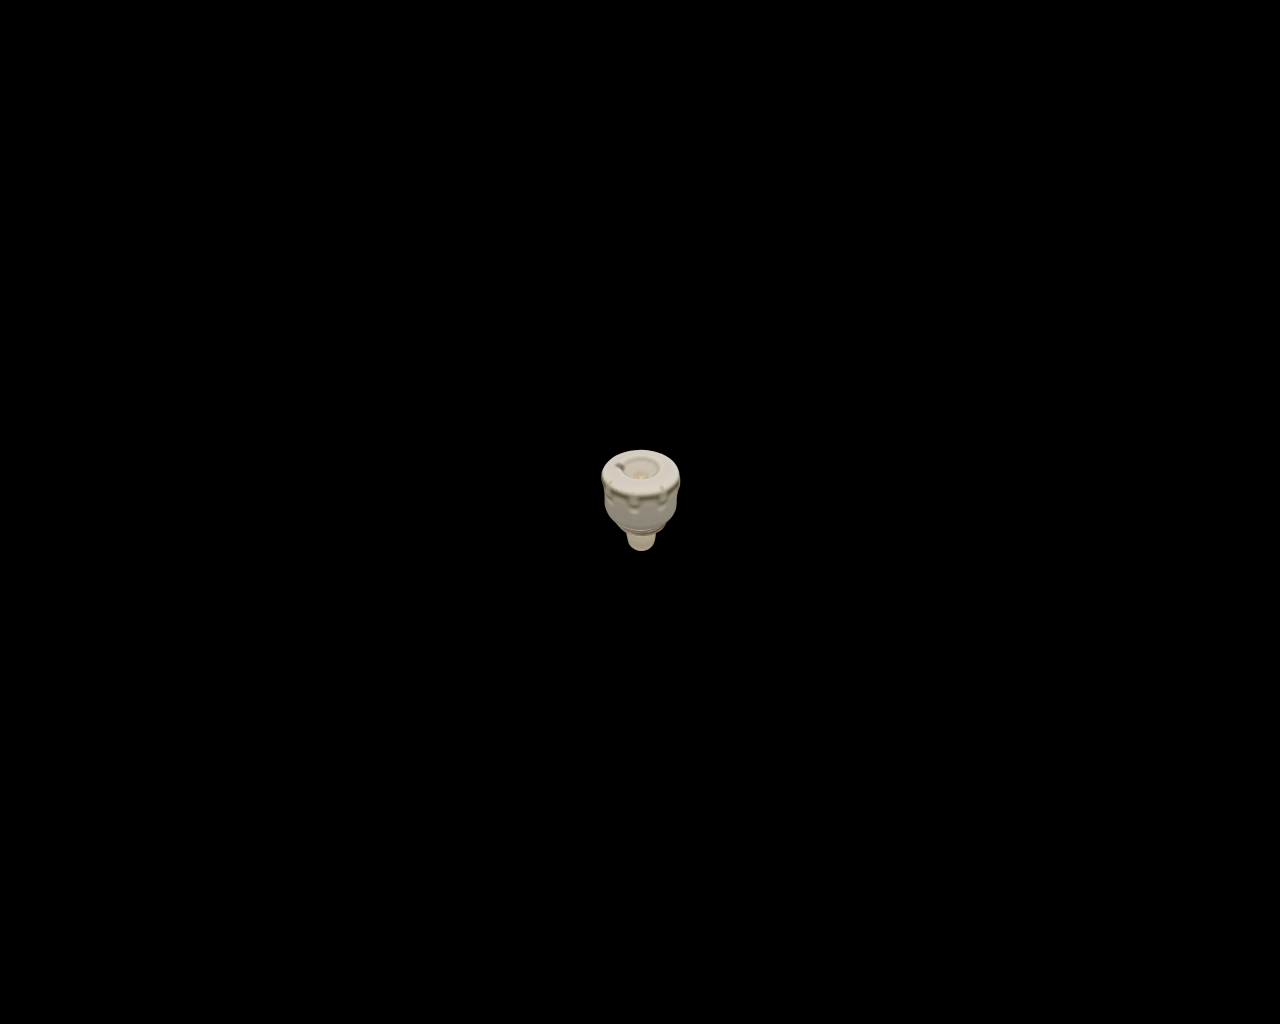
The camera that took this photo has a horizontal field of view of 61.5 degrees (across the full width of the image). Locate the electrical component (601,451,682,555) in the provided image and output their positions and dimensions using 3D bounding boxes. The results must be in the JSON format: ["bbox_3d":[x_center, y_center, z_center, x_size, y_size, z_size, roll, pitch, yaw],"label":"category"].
[{"bbox_3d":[0.001,-0.003,0.650,0.048,0.062,0.048,0,38,0],"label":"electrical component"}]
